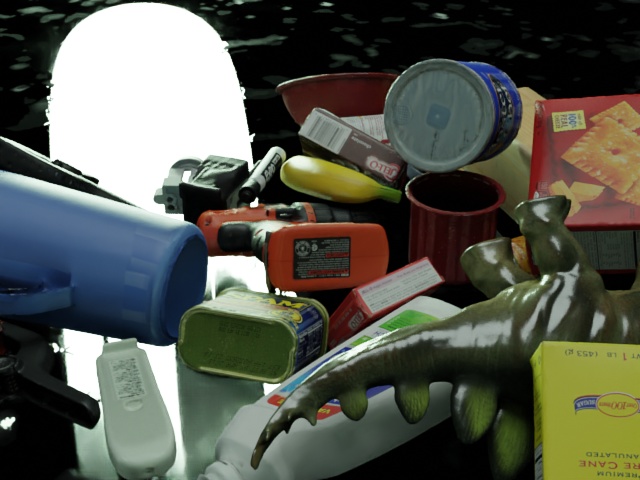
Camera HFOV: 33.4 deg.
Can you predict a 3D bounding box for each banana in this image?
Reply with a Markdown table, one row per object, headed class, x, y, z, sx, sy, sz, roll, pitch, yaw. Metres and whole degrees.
| class | x | y | z | sx | sy | sz | roll | pitch | yaw |
| --- | --- | --- | --- | --- | --- | --- | --- | --- | --- |
| banana | 0.001 | -0.060 | 1.097 | 0.069 | 0.037 | 0.198 | 26 | -3 | -33 |

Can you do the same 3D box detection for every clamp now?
| class | x | y | z | sx | sy | sz | roll | pitch | yaw |
| --- | --- | --- | --- | --- | --- | --- | --- | --- | --- |
| clamp | -0.234 | 0.111 | 0.835 | 0.120 | 0.039 | 0.171 | -4 | 29 | -12 |
| clamp | -0.255 | -0.060 | 1.047 | 0.209 | 0.036 | 0.165 | 27 | 0 | -43 |

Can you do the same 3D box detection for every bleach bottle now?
| class | x | y | z | sx | sy | sz | roll | pitch | yaw |
| --- | --- | --- | --- | --- | --- | --- | --- | --- | --- |
| bleach bottle | 0.022 | 0.127 | 0.785 | 0.250 | 0.068 | 0.103 | -27 | 38 | -36 |

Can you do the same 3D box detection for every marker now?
| class | x | y | z | sx | sy | sz | roll | pitch | yaw |
| --- | --- | --- | --- | --- | --- | --- | --- | --- | --- |
| marker | -0.058 | -0.065 | 1.073 | 0.020 | 0.020 | 0.121 | 6 | 25 | 11 |

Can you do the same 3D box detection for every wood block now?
| class | x | y | z | sx | sy | sz | roll | pitch | yaw |
| --- | --- | --- | --- | --- | --- | --- | --- | --- | --- |
| wood block | 0.230 | -0.081 | 1.127 | 0.090 | 0.090 | 0.206 | -10 | 31 | -16 |

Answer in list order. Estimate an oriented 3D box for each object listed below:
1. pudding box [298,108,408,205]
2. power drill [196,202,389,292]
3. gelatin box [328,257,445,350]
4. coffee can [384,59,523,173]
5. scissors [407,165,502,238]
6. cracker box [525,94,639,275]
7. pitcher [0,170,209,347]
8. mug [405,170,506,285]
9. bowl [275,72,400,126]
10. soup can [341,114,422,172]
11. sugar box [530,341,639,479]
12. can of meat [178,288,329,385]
| class | x | y | z | sx | sy | sz | roll | pitch | yaw |
| --- | --- | --- | --- | --- | --- | --- | --- | --- | --- |
| pudding box | 0.036 | -0.085 | 1.108 | 0.113 | 0.090 | 0.039 | 31 | 81 | 9 |
| power drill | -0.006 | 0.001 | 0.971 | 0.184 | 0.057 | 0.188 | -5 | 9 | -19 |
| gelatin box | 0.052 | 0.056 | 0.897 | 0.089 | 0.073 | 0.030 | -23 | 71 | -35 |
| coffee can | 0.131 | -0.120 | 1.022 | 0.103 | 0.103 | 0.140 | 12 | 12 | 20 |
| scissors | 0.141 | -0.037 | 1.102 | 0.096 | 0.016 | 0.202 | 16 | 26 | -15 |
| cracker box | 0.291 | -0.053 | 0.926 | 0.214 | 0.072 | 0.164 | -2 | 48 | 19 |
| pitcher | -0.229 | 0.020 | 0.915 | 0.243 | 0.145 | 0.149 | 12 | 68 | 15 |
| mug | 0.121 | -0.016 | 1.018 | 0.093 | 0.081 | 0.117 | -12 | 31 | -20 |
| bowl | 0.029 | -0.157 | 1.261 | 0.162 | 0.055 | 0.162 | -3 | -1 | 0 |
| soup can | 0.064 | -0.106 | 1.196 | 0.102 | 0.068 | 0.068 | -5 | 29 | -7 |
| sugar box | 0.179 | 0.153 | 0.653 | 0.093 | 0.048 | 0.176 | 1 | 66 | 3 |
| can of meat | -0.053 | 0.076 | 0.850 | 0.102 | 0.057 | 0.083 | 8 | 8 | 16 |
